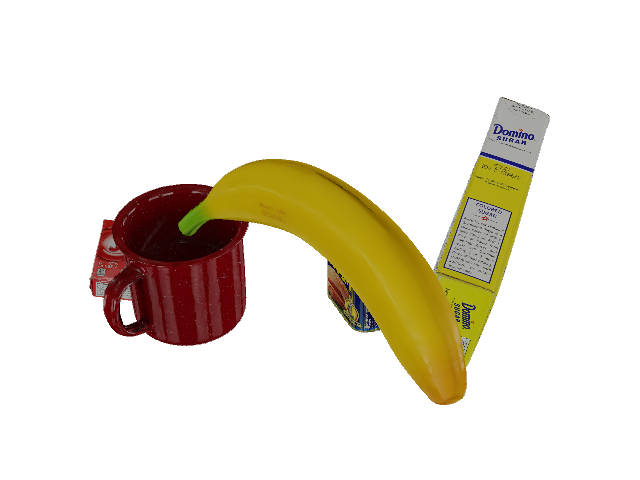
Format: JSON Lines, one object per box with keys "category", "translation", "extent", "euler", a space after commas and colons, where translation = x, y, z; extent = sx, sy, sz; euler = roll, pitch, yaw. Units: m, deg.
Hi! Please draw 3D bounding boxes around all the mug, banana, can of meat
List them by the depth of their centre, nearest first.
{"category": "banana", "translation": [0.007, 0.006, 0.545], "extent": [0.198, 0.070, 0.037], "euler": [32, 23, 35]}
{"category": "mug", "translation": [-0.102, 0.025, 0.743], "extent": [0.093, 0.081, 0.117], "euler": [26, 46, 30]}
{"category": "can of meat", "translation": [0.045, 0.045, 1.224], "extent": [0.057, 0.084, 0.102], "euler": [-14, 38, -18]}

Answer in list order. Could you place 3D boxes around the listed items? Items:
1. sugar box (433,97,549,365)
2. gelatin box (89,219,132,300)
{"category": "sugar box", "translation": [0.114, -0.008, 0.746], "extent": [0.048, 0.176, 0.093], "euler": [21, -37, 8]}
{"category": "gelatin box", "translation": [-0.157, 0.019, 0.959], "extent": [0.089, 0.073, 0.030], "euler": [7, -44, -5]}
